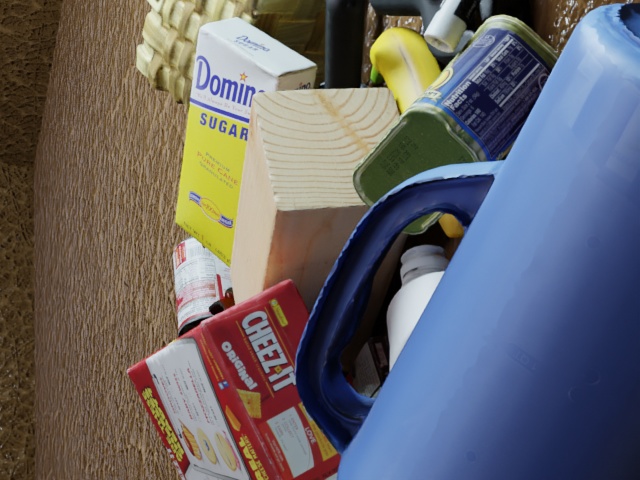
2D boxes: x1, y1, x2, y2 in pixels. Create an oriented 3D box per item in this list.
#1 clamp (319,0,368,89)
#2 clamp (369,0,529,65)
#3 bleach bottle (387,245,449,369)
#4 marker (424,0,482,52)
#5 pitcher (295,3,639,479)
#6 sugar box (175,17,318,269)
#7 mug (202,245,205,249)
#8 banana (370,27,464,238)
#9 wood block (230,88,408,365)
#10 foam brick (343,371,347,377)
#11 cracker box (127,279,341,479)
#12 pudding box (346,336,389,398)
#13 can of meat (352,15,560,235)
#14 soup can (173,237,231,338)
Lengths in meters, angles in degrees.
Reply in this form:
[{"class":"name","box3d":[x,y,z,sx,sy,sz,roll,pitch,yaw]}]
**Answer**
[{"class":"clamp","box3d":[0.016,-0.100,0.758,0.164,0.036,0.210,-80,-8,-72]},{"class":"clamp","box3d":[0.078,-0.152,0.652,0.120,0.039,0.171,119,151,-42]},{"class":"bleach bottle","box3d":[0.071,0.120,0.587,0.103,0.068,0.251,121,149,-52]},{"class":"marker","box3d":[0.093,-0.158,0.581,0.121,0.020,0.020,-61,20,-5]},{"class":"pitcher","box3d":[0.096,0.031,0.428,0.145,0.149,0.243,-114,38,-51]},{"class":"sugar box","box3d":[-0.060,-0.069,0.811,0.093,0.048,0.176,36,132,33]},{"class":"mug","box3d":[-0.070,-0.055,0.943,0.093,0.081,0.117,-157,61,-80]},{"class":"banana","box3d":[0.065,-0.086,0.688,0.198,0.037,0.069,-106,0,-49]},{"class":"wood block","box3d":[-0.004,0.001,0.715,0.206,0.090,0.091,104,158,-55]},{"class":"foam brick","box3d":[-0.010,0.122,0.817,0.078,0.053,0.051,-163,78,-70]},{"class":"cracker box","box3d":[-0.042,0.129,0.694,0.164,0.072,0.214,63,155,3]},{"class":"pudding box","box3d":[0.041,0.130,0.700,0.114,0.039,0.090,112,151,-45]},{"class":"can of meat","box3d":[0.072,-0.057,0.567,0.083,0.057,0.102,-46,-1,-31]},{"class":"soup can","box3d":[-0.114,0.053,1.092,0.069,0.068,0.102,119,149,-49]}]
